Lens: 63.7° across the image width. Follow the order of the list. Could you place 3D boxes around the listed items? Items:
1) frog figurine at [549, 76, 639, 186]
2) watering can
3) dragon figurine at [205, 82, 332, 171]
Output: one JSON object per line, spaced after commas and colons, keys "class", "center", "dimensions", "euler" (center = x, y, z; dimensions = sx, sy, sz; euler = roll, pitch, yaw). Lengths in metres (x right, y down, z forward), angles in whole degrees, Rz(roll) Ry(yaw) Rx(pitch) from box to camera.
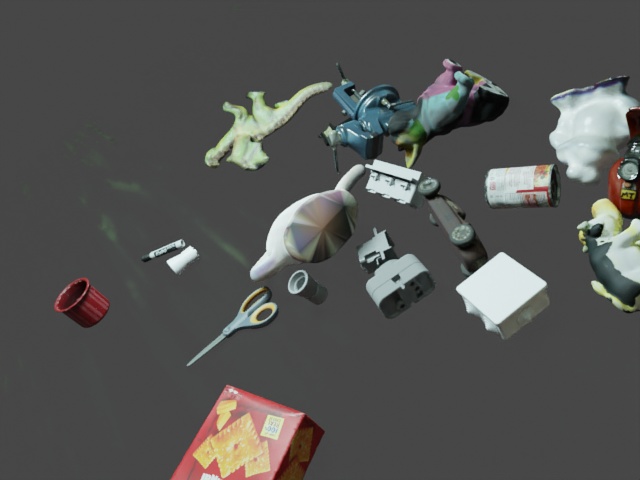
{"class": "frog figurine", "center": [0.446, -0.164, 0.831], "dimensions": [0.137, 0.122, 0.160], "euler": [-4, 82, 22]}
{"class": "watering can", "center": [0.003, -0.049, 0.973], "dimensions": [0.352, 0.103, 0.223], "euler": [-46, 11, -19]}
{"class": "dragon figurine", "center": [-0.156, -0.286, 1.394], "dimensions": [0.408, 0.120, 0.248], "euler": [-12, 59, 28]}
